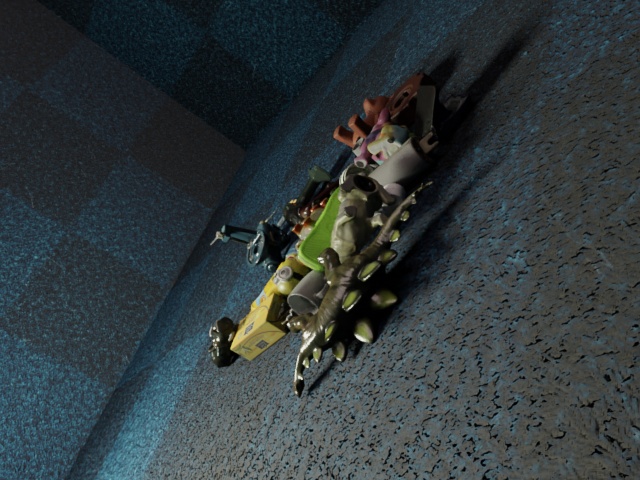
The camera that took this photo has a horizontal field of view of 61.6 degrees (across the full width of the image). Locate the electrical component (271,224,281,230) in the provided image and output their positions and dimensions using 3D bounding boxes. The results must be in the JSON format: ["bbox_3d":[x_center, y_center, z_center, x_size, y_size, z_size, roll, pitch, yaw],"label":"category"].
[{"bbox_3d":[-0.163,-0.014,1.855,0.075,0.047,0.119,-51,20,9],"label":"electrical component"}]

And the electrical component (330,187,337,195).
[{"bbox_3d":[0.055,-0.112,1.442,0.021,0.063,0.094,-42,21,37],"label":"electrical component"}]

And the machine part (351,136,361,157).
[{"bbox_3d":[0.106,-0.208,1.483,0.039,0.084,0.139,8,71,42],"label":"machine part"}]

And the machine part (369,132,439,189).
[{"bbox_3d":[0.171,-0.148,1.191,0.243,0.079,0.079,-41,22,37],"label":"machine part"}]

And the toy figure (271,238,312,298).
[{"bbox_3d":[-0.053,0.068,1.376,0.082,0.089,0.180,-55,3,48],"label":"toy figure"}]

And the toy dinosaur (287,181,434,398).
[{"bbox_3d":[0.065,0.091,1.006,0.471,0.105,0.199,-64,25,2],"label":"toy dinosaur"}]

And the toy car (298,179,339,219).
[{"bbox_3d":[0.019,-0.120,1.522,0.202,0.053,0.089,-42,9,-36],"label":"toy car"}]

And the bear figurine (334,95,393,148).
[{"bbox_3d":[0.142,-0.358,1.564,0.120,0.132,0.196,-18,46,58],"label":"bear figurine"}]

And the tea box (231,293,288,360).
[{"bbox_3d":[-0.146,0.220,1.357,0.169,0.068,0.098,-41,22,35],"label":"tea box"}]

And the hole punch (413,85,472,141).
[{"bbox_3d":[0.268,-0.280,1.194,0.142,0.092,0.115,-127,43,-69],"label":"hole punch"}]

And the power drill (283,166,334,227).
[{"bbox_3d":[-0.040,-0.131,1.716,0.207,0.086,0.232,-64,16,-4],"label":"power drill"}]

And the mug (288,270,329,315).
[{"bbox_3d":[-0.008,0.106,1.191,0.109,0.081,0.107,-41,13,50],"label":"mug"}]

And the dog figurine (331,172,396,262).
[{"bbox_3d":[0.065,-0.029,1.142,0.172,0.121,0.190,-72,7,-45],"label":"dog figurine"}]

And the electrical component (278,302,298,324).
[{"bbox_3d":[-0.060,0.167,1.268,0.078,0.045,0.102,-57,18,-1],"label":"electrical component"}]

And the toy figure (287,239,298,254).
[{"bbox_3d":[-0.039,0.002,1.492,0.154,0.064,0.057,-56,-22,-19],"label":"toy figure"}]

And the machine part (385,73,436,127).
[{"bbox_3d":[0.236,-0.371,1.455,0.179,0.056,0.179,-46,20,22],"label":"machine part"}]

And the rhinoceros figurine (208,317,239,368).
[{"bbox_3d":[-0.267,0.274,1.460,0.190,0.073,0.112,105,-179,-46],"label":"rhinoceros figurine"}]

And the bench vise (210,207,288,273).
[{"bbox_3d":[-0.208,-0.003,1.662,0.129,0.240,0.224,-47,38,39],"label":"bench vise"}]

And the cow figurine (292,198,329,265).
[{"bbox_3d":[-0.003,-0.004,1.342,0.085,0.127,0.195,-36,11,44],"label":"cow figurine"}]

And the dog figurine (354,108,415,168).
[{"bbox_3d":[0.176,-0.250,1.318,0.191,0.108,0.219,-36,23,48],"label":"dog figurine"}]
